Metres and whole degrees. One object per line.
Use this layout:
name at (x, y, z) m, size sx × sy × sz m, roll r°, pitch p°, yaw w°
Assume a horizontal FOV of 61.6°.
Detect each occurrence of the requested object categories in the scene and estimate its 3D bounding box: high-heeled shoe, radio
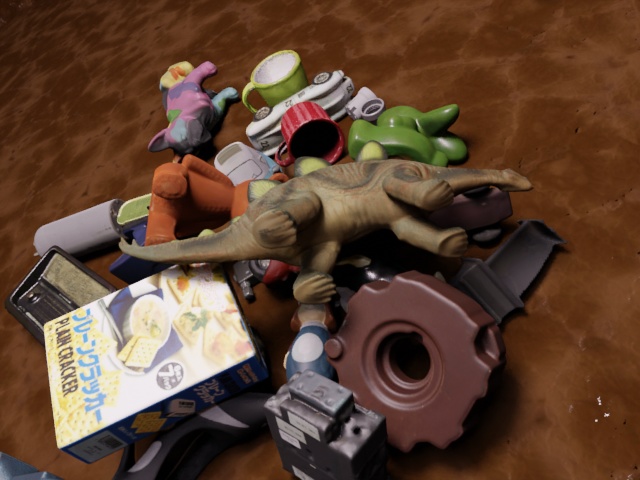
high-heeled shoe at (-0.143, 0.261, 0.603) m, size 0.249 × 0.086 × 0.145 m, roll -19°, pitch 55°, yaw 16°
radio at (-0.403, 0.107, 0.865) m, size 0.230 × 0.073 × 0.131 m, roll 22°, pitch 67°, yaw 39°

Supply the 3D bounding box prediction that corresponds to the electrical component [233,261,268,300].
electrical component at (-0.097, 0.042, 0.786) m, size 0.063 × 0.021 × 0.094 m, roll -30°, pitch 46°, yaw 5°

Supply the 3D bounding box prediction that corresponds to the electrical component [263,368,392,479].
electrical component at (0.008, 0.193, 0.529) m, size 0.115 × 0.134 × 0.058 m, roll 17°, pitch 41°, yaw 34°

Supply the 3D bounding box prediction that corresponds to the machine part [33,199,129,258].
machine part at (-0.423, -0.013, 0.971) m, size 0.243 × 0.079 × 0.079 m, roll -16°, pitch 49°, yaw 15°

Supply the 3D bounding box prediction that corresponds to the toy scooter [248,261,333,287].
toy scooter at (-0.002, -0.002, 0.734) m, size 0.135 × 0.075 × 0.184 m, roll 20°, pitch 65°, yaw 33°

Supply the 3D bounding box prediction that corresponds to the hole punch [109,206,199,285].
hole punch at (-0.236, 0.025, 0.807) m, size 0.116 × 0.142 × 0.092 m, roll -20°, pitch 44°, yaw 32°

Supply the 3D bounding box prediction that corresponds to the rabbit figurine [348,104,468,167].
rabbit figurine at (0.121, -0.145, 0.758) m, size 0.159 × 0.121 × 0.170 m, roll -9°, pitch 36°, yaw 18°

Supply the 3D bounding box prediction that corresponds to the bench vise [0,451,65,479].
bench vise at (-0.404, 0.369, 0.626) m, size 0.224 × 0.128 × 0.241 m, roll -10°, pitch 44°, yaw 20°

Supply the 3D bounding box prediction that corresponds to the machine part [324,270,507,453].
machine part at (0.091, 0.120, 0.539) m, size 0.180 × 0.056 × 0.179 m, roll -1°, pitch 89°, yaw 32°

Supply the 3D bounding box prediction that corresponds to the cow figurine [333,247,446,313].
cow figurine at (0.090, 0.057, 0.621) m, size 0.168 × 0.098 × 0.068 m, roll 16°, pitch 58°, yaw 35°

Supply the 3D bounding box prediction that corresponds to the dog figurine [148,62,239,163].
dog figurine at (-0.269, -0.237, 1.048) m, size 0.192 × 0.108 × 0.219 m, roll 9°, pitch 62°, yaw 33°

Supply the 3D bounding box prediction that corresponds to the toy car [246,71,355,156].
toy car at (-0.031, -0.215, 0.920) m, size 0.202 × 0.073 × 0.056 m, roll -29°, pitch 43°, yaw 6°

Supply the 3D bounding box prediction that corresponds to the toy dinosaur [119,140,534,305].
toy dinosaur at (-0.012, -0.022, 0.582) m, size 0.472 × 0.104 × 0.199 m, roll -11°, pitch 25°, yaw 2°

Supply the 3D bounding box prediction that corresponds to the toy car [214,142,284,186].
toy car at (-0.118, -0.105, 0.861) m, size 0.109 × 0.102 × 0.162 m, roll -34°, pitch 48°, yaw -1°

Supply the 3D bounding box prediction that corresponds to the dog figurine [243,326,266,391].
dog figurine at (-0.156, 0.118, 0.721) m, size 0.191 × 0.121 × 0.172 m, roll -3°, pitch 55°, yaw 9°

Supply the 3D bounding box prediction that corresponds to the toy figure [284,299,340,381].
toy figure at (-0.006, 0.118, 0.655) m, size 0.064 × 0.057 × 0.154 m, roll 12°, pitch 51°, yaw -10°

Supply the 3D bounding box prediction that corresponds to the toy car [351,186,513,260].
toy car at (0.132, -0.027, 0.669) m, size 0.202 × 0.089 × 0.053 m, roll -15°, pitch 30°, yaw 17°

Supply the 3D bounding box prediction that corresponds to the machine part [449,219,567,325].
machine part at (0.212, 0.028, 0.603) m, size 0.139 × 0.039 × 0.084 m, roll -40°, pitch 82°, yaw -16°

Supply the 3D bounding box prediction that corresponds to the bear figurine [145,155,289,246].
bear figurine at (-0.132, -0.041, 0.737) m, size 0.132 × 0.196 × 0.120 m, roll -115°, pitch 40°, yaw -62°
